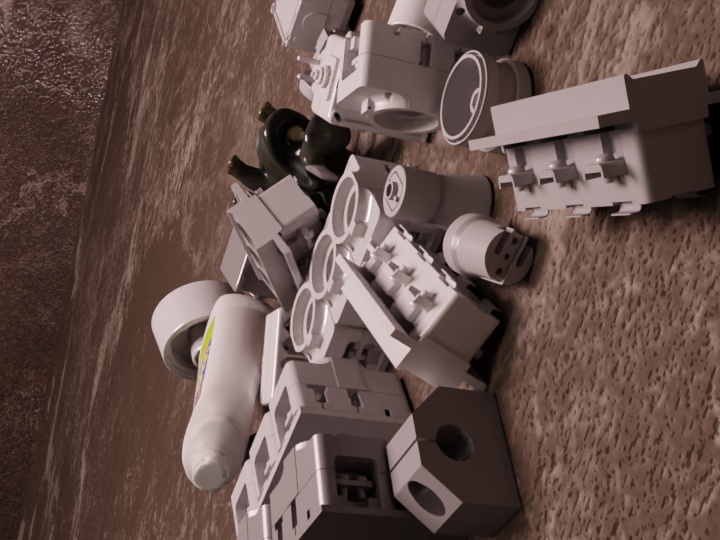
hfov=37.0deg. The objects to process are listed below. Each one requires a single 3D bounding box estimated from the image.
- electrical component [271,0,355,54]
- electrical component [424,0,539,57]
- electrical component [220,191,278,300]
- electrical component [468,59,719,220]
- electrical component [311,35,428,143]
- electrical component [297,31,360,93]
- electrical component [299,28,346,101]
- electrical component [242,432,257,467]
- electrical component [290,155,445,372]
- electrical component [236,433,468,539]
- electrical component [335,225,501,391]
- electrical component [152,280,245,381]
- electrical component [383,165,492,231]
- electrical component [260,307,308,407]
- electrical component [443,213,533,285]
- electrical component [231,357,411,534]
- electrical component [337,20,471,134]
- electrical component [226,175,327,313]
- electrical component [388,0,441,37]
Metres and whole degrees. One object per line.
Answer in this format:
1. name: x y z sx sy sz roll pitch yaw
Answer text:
1. electrical component: -0.044 -0.255 1.032 0.096 0.061 0.061 -109 35 -50
2. electrical component: 0.085 -0.191 0.699 0.055 0.050 0.089 -113 38 -55
3. electrical component: -0.098 -0.024 1.079 0.100 0.048 0.099 -138 65 -67
4. electrical component: 0.120 -0.062 0.539 0.121 0.079 0.063 -177 74 -68
5. electrical component: 0.006 -0.139 0.813 0.061 0.096 0.061 -135 57 -64
6. electrical component: -0.017 -0.163 0.906 0.047 0.077 0.065 133 141 -54
7. electrical component: -0.025 -0.181 0.979 0.055 0.048 0.066 -59 29 28
8. electrical component: -0.083 0.197 0.967 0.077 0.044 0.079 -135 58 -64
9. electrical component: 0.000 0.000 0.817 0.089 0.062 0.150 -113 38 -53
10. electrical component: -0.012 0.177 0.716 0.186 0.105 0.060 123 149 -45
11. electrical component: 0.039 0.022 0.705 0.063 0.079 0.121 -53 27 8
12. electrical component: -0.162 0.071 1.138 0.108 0.108 0.060 -65 32 34
13. electrical component: 0.049 -0.047 0.710 0.044 0.065 0.044 -171 90 -68
14. electrical component: -0.066 0.084 0.967 0.076 0.047 0.083 150 127 -64
15. electrical component: 0.079 -0.012 0.658 0.046 0.040 0.040 25 105 63
16. electrical component: -0.031 0.141 0.798 0.061 0.089 0.150 -109 35 -50
17. electrical component: 0.034 -0.130 0.748 0.050 0.089 0.055 160 117 -66
18. electrical component: -0.060 -0.022 0.892 0.078 0.063 0.121 50 169 25
19. electrical component: 0.050 -0.193 0.789 0.079 0.043 0.077 98 -168 -75
